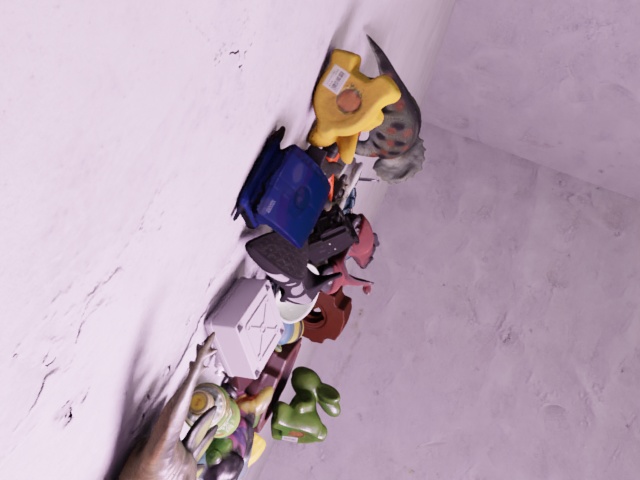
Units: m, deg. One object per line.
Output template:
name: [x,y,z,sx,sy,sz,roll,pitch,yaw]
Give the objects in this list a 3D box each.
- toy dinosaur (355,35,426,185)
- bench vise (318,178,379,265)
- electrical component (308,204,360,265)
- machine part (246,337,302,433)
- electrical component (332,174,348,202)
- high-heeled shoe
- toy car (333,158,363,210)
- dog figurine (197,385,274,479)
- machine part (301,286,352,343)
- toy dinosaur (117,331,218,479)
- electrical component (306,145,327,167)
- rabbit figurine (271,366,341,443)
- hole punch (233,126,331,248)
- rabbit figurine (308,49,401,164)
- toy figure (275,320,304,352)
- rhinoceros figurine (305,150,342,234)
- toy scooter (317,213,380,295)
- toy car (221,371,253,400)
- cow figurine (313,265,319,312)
toy dinosaur: [0.149,-0.243,1.122,0.404,0.192,0.131,91,21,-72]
bench vise: [0.034,-0.030,1.223,0.241,0.129,0.223,-62,168,-59]
electrical component: [-0.002,-0.003,1.017,0.134,0.058,0.114,-26,157,11]
machine part: [-0.124,0.309,1.215,0.201,0.087,0.200,-46,157,-73]
electrical component: [0.015,-0.103,1.074,0.021,0.063,0.094,100,16,-56]
high-heeled shoe: [-0.072,0.051,0.862,0.248,0.145,0.086,27,52,-49]
toy car: [0.029,-0.104,1.123,0.056,0.074,0.202,100,15,-60]
dog figurine: [-0.166,0.355,1.012,0.191,0.109,0.219,95,15,-57]
machine part: [-0.016,0.151,1.197,0.056,0.179,0.179,-56,166,-51]
toy dinosaur: [-0.200,0.296,0.656,0.199,0.105,0.471,-69,-174,-50]
electrical component: [-0.025,-0.090,0.818,0.119,0.075,0.047,-63,172,-2]
rabbit figurine: [-0.031,0.372,1.252,0.121,0.159,0.170,87,9,-50]
hole punch: [-0.047,-0.061,0.721,0.142,0.092,0.115,-62,167,-13]
rabbit figurine: [0.057,-0.208,0.873,0.162,0.122,0.173,-65,174,16]
toy figure: [-0.085,0.182,1.108,0.082,0.089,0.180,-59,173,-5]
rhinoceros figurine: [-0.025,-0.058,0.908,0.112,0.073,0.190,-52,163,-65]
toy scooter: [0.073,0.042,1.120,0.075,0.135,0.184,5,-114,61]
toy car: [-0.144,0.222,0.966,0.089,0.053,0.202,-42,160,-25]
cow figurine: [-0.011,0.099,1.332,0.195,0.127,0.085,-40,154,-42]
